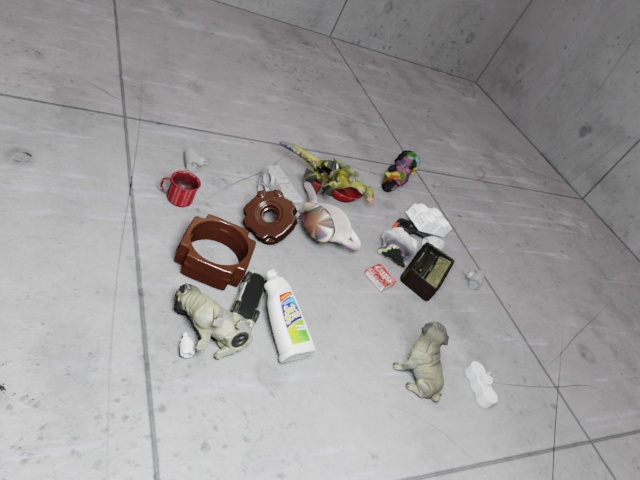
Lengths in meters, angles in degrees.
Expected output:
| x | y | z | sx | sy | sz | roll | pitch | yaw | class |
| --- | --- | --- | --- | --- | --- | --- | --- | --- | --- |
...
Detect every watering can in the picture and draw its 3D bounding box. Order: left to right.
| x | y | z | sx | sy | sz | roll | pitch | yaw | class |
| --- | --- | --- | --- | --- | --- | --- | --- | --- | --- |
| 0.005 | -0.090 | 1.788 | 0.352 | 0.103 | 0.224 | 49 | 20 | 22 | watering can |

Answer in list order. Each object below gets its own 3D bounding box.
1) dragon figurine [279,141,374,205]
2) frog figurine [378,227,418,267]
| x | y | z | sx | sy | sz | roll | pitch | yaw | class |
| --- | --- | --- | --- | --- | --- | --- | --- | --- | --- |
| 0.047 | -0.270 | 1.982 | 0.412 | 0.120 | 0.245 | 40 | 20 | 9 | dragon figurine |
| 0.293 | 0.000 | 1.888 | 0.138 | 0.119 | 0.163 | 17 | 46 | 13 | frog figurine |
